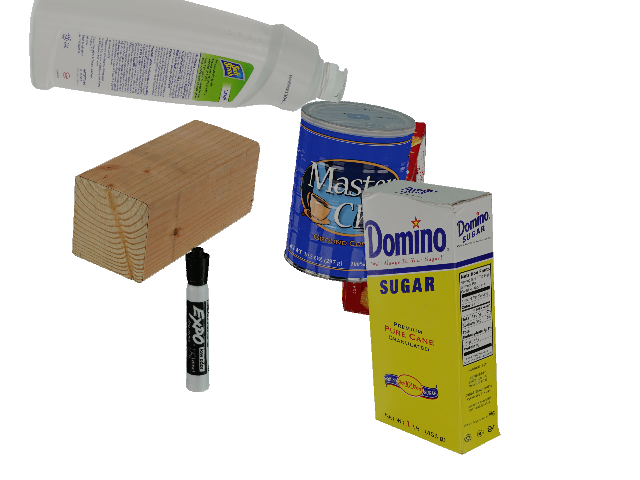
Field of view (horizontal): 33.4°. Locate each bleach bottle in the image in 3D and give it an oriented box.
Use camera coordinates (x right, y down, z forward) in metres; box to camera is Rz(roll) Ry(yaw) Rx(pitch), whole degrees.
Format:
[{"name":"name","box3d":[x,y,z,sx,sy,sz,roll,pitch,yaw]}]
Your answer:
[{"name":"bleach bottle","box3d":[-0.105,-0.147,0.870,0.250,0.068,0.103,11,-31,-8]}]

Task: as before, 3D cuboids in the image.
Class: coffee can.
[{"name":"coffee can","box3d":[0.025,-0.046,0.964,0.103,0.140,0.103,7,19,-2]}]

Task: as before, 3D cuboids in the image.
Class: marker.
[{"name":"marker","box3d":[-0.098,0.063,0.848,0.020,0.121,0.020,2,21,-1]}]

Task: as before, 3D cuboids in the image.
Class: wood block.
[{"name":"wood block","box3d":[-0.157,-0.047,1.119,0.090,0.091,0.205,22,30,20]}]

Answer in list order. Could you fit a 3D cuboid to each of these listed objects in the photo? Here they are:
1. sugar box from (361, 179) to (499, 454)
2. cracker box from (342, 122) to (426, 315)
[{"name":"sugar box","box3d":[0.076,0.050,0.745,0.048,0.176,0.094,-18,18,-36]},{"name":"cracker box","box3d":[0.075,-0.032,1.224,0.072,0.164,0.213,6,23,8]}]
